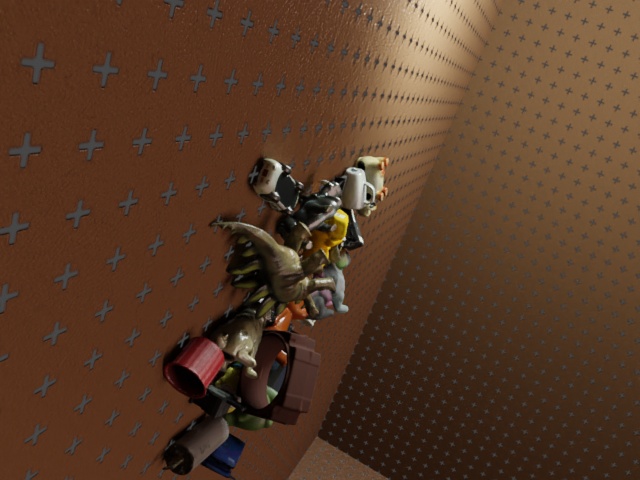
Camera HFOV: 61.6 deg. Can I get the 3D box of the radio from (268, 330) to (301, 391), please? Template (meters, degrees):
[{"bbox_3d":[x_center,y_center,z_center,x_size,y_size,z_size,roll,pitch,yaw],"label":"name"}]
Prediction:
[{"bbox_3d":[-0.133,0.396,1.677,0.229,0.073,0.131,-56,164,-21],"label":"radio"}]

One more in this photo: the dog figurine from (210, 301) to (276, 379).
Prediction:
[{"bbox_3d":[-0.169,0.186,1.189,0.172,0.121,0.190,96,10,-58],"label":"dog figurine"}]

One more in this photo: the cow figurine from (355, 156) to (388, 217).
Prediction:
[{"bbox_3d":[0.137,-0.158,1.623,0.085,0.127,0.194,-46,142,-52],"label":"cow figurine"}]

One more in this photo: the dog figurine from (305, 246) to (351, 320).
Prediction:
[{"bbox_3d":[0.008,0.109,1.580,0.191,0.109,0.219,-10,105,-32],"label":"dog figurine"}]

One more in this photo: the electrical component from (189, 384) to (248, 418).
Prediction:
[{"bbox_3d":[-0.226,0.369,1.217,0.047,0.119,0.075,-64,168,0],"label":"electrical component"}]

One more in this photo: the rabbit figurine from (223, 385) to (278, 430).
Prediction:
[{"bbox_3d":[-0.185,0.429,1.451,0.121,0.159,0.170,-31,130,-48],"label":"rabbit figurine"}]

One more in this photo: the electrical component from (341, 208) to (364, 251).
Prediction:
[{"bbox_3d":[0.082,-0.040,1.597,0.115,0.058,0.134,37,36,-76],"label":"electrical component"}]

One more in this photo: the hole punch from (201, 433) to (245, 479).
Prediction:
[{"bbox_3d":[-0.260,0.546,1.387,0.092,0.142,0.115,-59,178,-14],"label":"hole punch"}]

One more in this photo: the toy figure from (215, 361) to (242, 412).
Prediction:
[{"bbox_3d":[-0.200,0.351,1.355,0.180,0.082,0.089,-56,165,-37],"label":"toy figure"}]

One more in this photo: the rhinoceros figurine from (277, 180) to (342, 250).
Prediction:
[{"bbox_3d":[-0.015,-0.061,1.249,0.190,0.112,0.073,-44,135,-20],"label":"rhinoceros figurine"}]

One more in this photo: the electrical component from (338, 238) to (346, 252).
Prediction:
[{"bbox_3d":[0.026,-0.009,1.504,0.045,0.102,0.078,-174,-85,-68],"label":"electrical component"}]

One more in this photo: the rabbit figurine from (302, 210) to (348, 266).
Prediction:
[{"bbox_3d":[-0.003,-0.004,1.388,0.162,0.122,0.173,-71,177,-78],"label":"rabbit figurine"}]

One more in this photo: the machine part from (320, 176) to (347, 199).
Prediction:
[{"bbox_3d":[0.037,-0.129,1.451,0.084,0.039,0.139,-65,168,25],"label":"machine part"}]

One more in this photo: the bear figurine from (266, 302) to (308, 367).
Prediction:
[{"bbox_3d":[-0.083,0.220,1.452,0.196,0.132,0.120,-44,164,-38],"label":"bear figurine"}]

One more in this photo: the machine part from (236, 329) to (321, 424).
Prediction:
[{"bbox_3d":[-0.102,0.314,1.249,0.087,0.202,0.201,28,68,-37],"label":"machine part"}]

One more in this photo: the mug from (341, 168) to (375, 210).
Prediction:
[{"bbox_3d":[0.104,-0.146,1.532,0.081,0.110,0.107,-38,137,-51],"label":"mug"}]

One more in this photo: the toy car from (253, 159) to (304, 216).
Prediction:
[{"bbox_3d":[-0.080,-0.101,1.063,0.201,0.056,0.073,46,64,-76],"label":"toy car"}]

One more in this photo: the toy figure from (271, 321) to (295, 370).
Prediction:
[{"bbox_3d":[-0.125,0.305,1.582,0.064,0.058,0.154,-28,138,-85],"label":"toy figure"}]

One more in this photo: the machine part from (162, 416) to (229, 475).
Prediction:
[{"bbox_3d":[-0.287,0.481,1.274,0.079,0.079,0.243,-67,165,11],"label":"machine part"}]

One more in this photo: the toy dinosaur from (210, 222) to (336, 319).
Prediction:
[{"bbox_3d":[-0.083,0.064,1.117,0.198,0.105,0.470,-35,144,-9],"label":"toy dinosaur"}]
